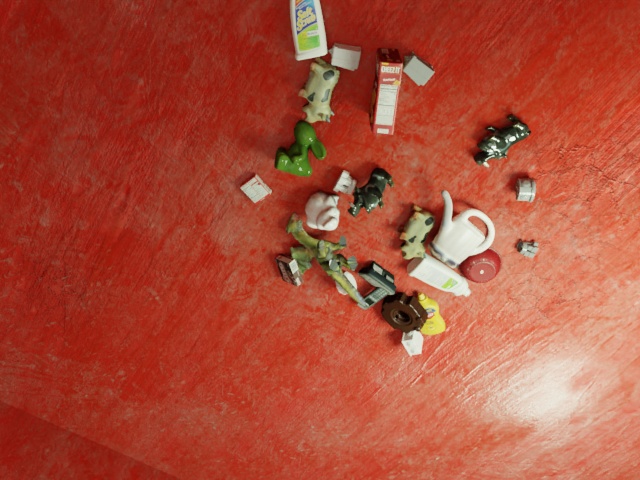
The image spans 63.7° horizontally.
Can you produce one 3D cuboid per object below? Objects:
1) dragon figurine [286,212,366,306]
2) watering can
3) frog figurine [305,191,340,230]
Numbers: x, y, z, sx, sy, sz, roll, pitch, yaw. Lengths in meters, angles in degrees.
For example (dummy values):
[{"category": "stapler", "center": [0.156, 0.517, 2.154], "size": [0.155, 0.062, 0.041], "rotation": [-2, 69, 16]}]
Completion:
[{"category": "dragon figurine", "center": [-0.002, 0.082, 1.883], "size": [0.242, 0.124, 0.405], "rotation": [-5, 117, 45]}, {"category": "watering can", "center": [0.456, -0.027, 1.754], "size": [0.344, 0.106, 0.222], "rotation": [30, 108, -34]}, {"category": "frog figurine", "center": [0.005, -0.088, 1.754], "size": [0.121, 0.163, 0.135], "rotation": [42, 116, -17]}]
